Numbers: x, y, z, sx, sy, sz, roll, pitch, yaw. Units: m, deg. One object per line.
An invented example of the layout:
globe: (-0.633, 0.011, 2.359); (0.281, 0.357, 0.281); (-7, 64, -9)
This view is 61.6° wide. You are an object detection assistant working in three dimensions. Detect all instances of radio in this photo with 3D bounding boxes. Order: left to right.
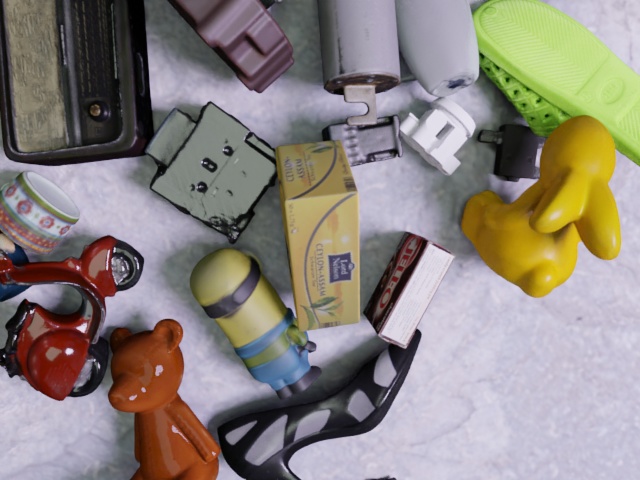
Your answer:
radio: (-0.247, -0.192, 0.544); (0.131, 0.073, 0.229); (-3, 96, -4)

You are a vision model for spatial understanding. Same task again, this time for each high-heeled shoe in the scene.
high-heeled shoe: (-0.001, 0.176, 0.619); (0.145, 0.086, 0.249); (32, 76, 21)

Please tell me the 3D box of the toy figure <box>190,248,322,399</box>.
toy figure: (-0.067, 0.088, 0.580); (0.082, 0.089, 0.180); (-31, 95, -5)

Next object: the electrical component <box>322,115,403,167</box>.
electrical component: (0.023, -0.099, 0.576); (0.119, 0.075, 0.047); (-9, 98, -1)

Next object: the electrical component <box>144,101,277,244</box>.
electrical component: (-0.114, -0.078, 0.576); (0.134, 0.058, 0.115); (34, 91, -7)

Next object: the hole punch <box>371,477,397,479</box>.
hole punch: (0.051, 0.362, 0.621); (0.142, 0.092, 0.115); (-29, 94, 3)

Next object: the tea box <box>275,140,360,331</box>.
tea box: (-0.001, -0.002, 0.535); (0.068, 0.098, 0.169); (-6, 129, -4)

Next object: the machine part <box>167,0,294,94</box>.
machine part: (-0.099, -0.215, 0.508); (0.056, 0.179, 0.179); (-44, 97, 5)

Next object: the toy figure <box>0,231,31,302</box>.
toy figure: (-0.365, -0.007, 0.566); (0.064, 0.058, 0.154); (-34, 93, -6)

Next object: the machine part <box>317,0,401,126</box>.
machine part: (0.036, -0.233, 0.528); (0.079, 0.079, 0.243); (-5, 88, -4)

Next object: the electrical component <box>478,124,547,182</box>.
electrical component: (0.225, -0.098, 0.615); (0.094, 0.021, 0.063); (7, 96, -5)

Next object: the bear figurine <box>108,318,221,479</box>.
bear figurine: (-0.180, 0.192, 0.566); (0.120, 0.132, 0.195); (-10, 105, 25)

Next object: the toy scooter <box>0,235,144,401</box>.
toy scooter: (-0.272, 0.073, 0.546); (0.135, 0.075, 0.183); (20, 93, -36)

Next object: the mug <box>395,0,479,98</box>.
mug: (0.111, -0.200, 0.558); (0.110, 0.080, 0.107); (-24, 76, 30)

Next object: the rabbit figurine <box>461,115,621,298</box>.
rabbit figurine: (0.230, -0.039, 0.539); (0.122, 0.162, 0.173); (23, 115, 1)

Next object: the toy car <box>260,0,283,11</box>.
toy car: (-0.062, -0.320, 0.533); (0.103, 0.109, 0.161); (-35, 107, -17)
